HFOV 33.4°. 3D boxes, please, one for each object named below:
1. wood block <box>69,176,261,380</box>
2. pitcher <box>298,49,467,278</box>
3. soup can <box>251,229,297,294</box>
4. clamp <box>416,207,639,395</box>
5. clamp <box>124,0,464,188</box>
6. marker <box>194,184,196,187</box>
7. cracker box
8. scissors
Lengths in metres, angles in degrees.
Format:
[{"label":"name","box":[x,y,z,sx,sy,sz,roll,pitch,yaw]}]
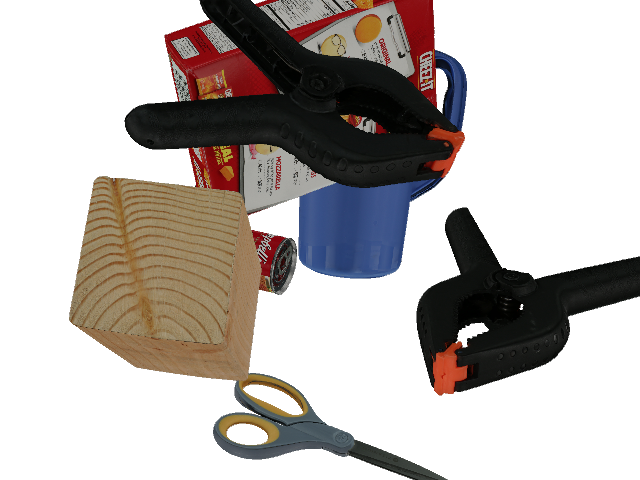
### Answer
[{"label":"wood block","box":[-0.093,0.034,0.703,0.090,0.091,0.206,7,-13,2]},{"label":"pitcher","box":[0.050,-0.089,1.090,0.149,0.243,0.144,12,15,32]},{"label":"soup can","box":[-0.087,0.020,1.259,0.102,0.068,0.068,13,4,20]},{"label":"clamp","box":[0.115,0.034,0.693,0.165,0.036,0.209,18,32,34]},{"label":"clamp","box":[-0.014,-0.067,0.559,0.171,0.120,0.039,26,-29,8]},{"label":"marker","box":[-0.112,-0.002,1.032,0.020,0.121,0.020,2,23,-1]},{"label":"cracker box","box":[-0.012,-0.125,0.897,0.213,0.164,0.072,-22,45,-14]},{"label":"scissors","box":[-0.001,0.169,0.852,0.202,0.016,0.096,29,43,29]}]
